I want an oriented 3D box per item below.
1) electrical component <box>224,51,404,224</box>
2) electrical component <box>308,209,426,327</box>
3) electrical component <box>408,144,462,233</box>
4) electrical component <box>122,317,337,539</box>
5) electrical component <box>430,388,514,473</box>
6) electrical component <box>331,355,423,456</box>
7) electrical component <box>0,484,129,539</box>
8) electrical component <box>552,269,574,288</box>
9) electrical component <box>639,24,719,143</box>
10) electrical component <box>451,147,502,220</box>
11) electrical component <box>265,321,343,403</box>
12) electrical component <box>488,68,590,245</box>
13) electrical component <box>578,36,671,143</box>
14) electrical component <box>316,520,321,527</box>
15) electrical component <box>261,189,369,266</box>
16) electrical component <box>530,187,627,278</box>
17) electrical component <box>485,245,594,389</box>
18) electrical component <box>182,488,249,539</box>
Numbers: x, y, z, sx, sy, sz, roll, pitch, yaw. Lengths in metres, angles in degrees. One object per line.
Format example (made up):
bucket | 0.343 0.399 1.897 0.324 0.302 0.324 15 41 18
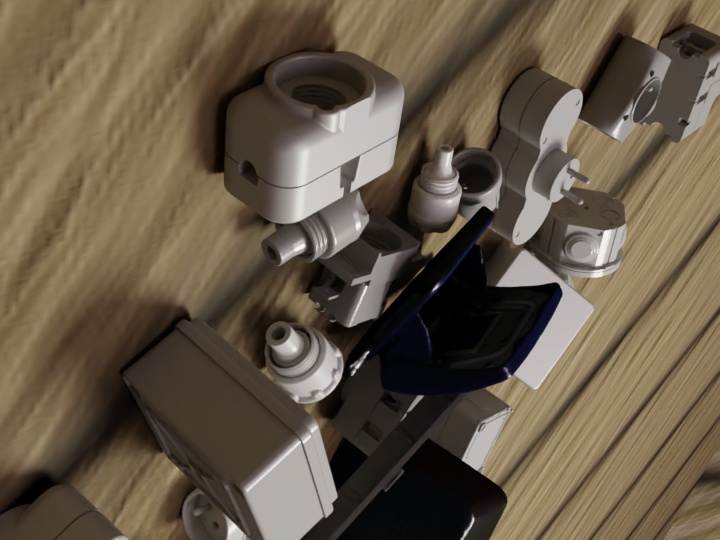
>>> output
electrical component | -0.024 -0.075 0.566 0.095 0.054 0.059 -33 145 -37
electrical component | 0.000 0.000 0.703 0.081 0.042 0.063 -16 137 -51
electrical component | 0.053 -0.057 0.732 0.035 0.035 0.061 -30 141 -40
electrical component | -0.073 0.098 0.620 0.056 0.109 0.108 -41 150 -21
electrical component | 0.086 0.155 0.995 0.062 0.061 0.096 -13 132 -53
electrical component | 0.024 0.097 0.833 0.089 0.056 0.050 -58 153 4
electrical component | -0.176 0.167 0.583 0.095 0.059 0.053 -45 151 -21
electrical component | 0.166 0.015 0.976 0.055 0.055 0.047 -56 157 2
electrical component | 0.299 -0.172 0.986 0.056 0.050 0.089 -32 145 -38
electrical component | 0.083 -0.060 0.773 0.040 0.040 0.046 -49 158 -12
electrical component | -0.041 0.054 0.694 0.048 0.048 0.062 -49 146 -12
electrical component | 0.139 -0.075 0.809 0.052 0.074 0.138 -31 145 -39
electrical component | 0.227 -0.147 0.902 0.079 0.044 0.077 9 113 -61
electrical component | -0.053 0.217 0.850 0.073 0.052 0.138 -46 159 -62
electrical component | -0.029 -0.025 0.625 0.062 0.043 0.043 -36 147 -31
electrical component | 0.192 -0.033 0.937 0.080 0.080 0.051 -30 138 -41
electrical component | 0.132 0.037 0.906 0.100 0.048 0.099 37 87 -19
electrical component | -0.075 0.148 0.742 0.077 0.044 0.079 -15 132 -52
